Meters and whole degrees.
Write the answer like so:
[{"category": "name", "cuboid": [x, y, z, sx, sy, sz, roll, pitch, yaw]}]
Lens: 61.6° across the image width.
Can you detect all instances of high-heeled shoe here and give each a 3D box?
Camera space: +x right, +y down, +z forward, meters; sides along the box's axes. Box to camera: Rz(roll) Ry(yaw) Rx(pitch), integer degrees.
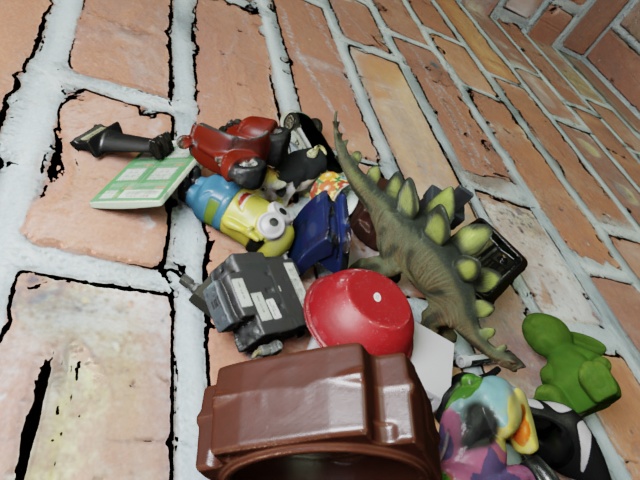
[{"category": "high-heeled shoe", "cuboid": [0.279, 0.272, 0.727, 0.145, 0.086, 0.249, -22, 59, -43]}]

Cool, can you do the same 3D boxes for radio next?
[{"category": "radio", "cuboid": [0.275, 0.052, 0.961, 0.131, 0.073, 0.229, 46, 40, 16]}]

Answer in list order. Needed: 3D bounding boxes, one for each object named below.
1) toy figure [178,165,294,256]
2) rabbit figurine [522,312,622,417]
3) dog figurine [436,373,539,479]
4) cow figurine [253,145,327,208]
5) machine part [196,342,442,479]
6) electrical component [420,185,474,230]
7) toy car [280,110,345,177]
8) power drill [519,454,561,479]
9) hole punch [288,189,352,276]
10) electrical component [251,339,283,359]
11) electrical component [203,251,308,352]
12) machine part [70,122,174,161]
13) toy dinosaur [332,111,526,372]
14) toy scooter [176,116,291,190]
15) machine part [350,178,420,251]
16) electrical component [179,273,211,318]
[{"category": "toy figure", "cuboid": [-0.119, -0.039, 0.780, 0.180, 0.089, 0.082, 27, 68, 8]}, {"category": "rabbit figurine", "cuboid": [0.404, 0.189, 0.866, 0.159, 0.121, 0.170, 7, 47, -39]}, {"category": "dog figurine", "cuboid": [0.140, 0.259, 0.586, 0.219, 0.109, 0.191, -8, 92, -40]}, {"category": "cow figurine", "cuboid": [-0.054, -0.104, 0.882, 0.068, 0.098, 0.167, 49, 40, 10]}, {"category": "machine part", "cuboid": [0.004, 0.185, 0.500, 0.202, 0.200, 0.087, -12, 49, 15]}, {"category": "electrical component", "cuboid": [0.206, -0.055, 0.906, 0.075, 0.119, 0.048, 28, 38, -9]}, {"category": "toy car", "cuboid": [-0.012, -0.174, 1.022, 0.073, 0.056, 0.202, 2, 49, -42]}, {"category": "power drill", "cuboid": [0.270, 0.384, 0.606, 0.207, 0.086, 0.232, -8, 56, -50]}, {"category": "hole punch", "cuboid": [-0.002, -0.002, 0.794, 0.092, 0.115, 0.142, 5, 43, -4]}, {"category": "electrical component", "cuboid": [-0.050, 0.170, 0.629, 0.078, 0.045, 0.102, 17, 41, -18]}, {"category": "electrical component", "cuboid": [-0.078, 0.075, 0.678, 0.134, 0.058, 0.115, 0, 57, -48]}, {"category": "machine part", "cuboid": [-0.285, -0.144, 0.782, 0.139, 0.039, 0.084, 8, 29, 11]}, {"category": "toy dinosaur", "cuboid": [0.143, 0.008, 0.818, 0.472, 0.198, 0.105, 47, 37, 15]}, {"category": "toy scooter", "cuboid": [-0.124, -0.136, 0.776, 0.135, 0.075, 0.184, 18, 31, 5]}, {"category": "machine part", "cuboid": [0.134, -0.041, 0.979, 0.179, 0.056, 0.179, 21, 39, -18]}, {"category": "electrical component", "cuboid": [-0.135, 0.068, 0.697, 0.094, 0.021, 0.063, 37, 37, -3]}]
